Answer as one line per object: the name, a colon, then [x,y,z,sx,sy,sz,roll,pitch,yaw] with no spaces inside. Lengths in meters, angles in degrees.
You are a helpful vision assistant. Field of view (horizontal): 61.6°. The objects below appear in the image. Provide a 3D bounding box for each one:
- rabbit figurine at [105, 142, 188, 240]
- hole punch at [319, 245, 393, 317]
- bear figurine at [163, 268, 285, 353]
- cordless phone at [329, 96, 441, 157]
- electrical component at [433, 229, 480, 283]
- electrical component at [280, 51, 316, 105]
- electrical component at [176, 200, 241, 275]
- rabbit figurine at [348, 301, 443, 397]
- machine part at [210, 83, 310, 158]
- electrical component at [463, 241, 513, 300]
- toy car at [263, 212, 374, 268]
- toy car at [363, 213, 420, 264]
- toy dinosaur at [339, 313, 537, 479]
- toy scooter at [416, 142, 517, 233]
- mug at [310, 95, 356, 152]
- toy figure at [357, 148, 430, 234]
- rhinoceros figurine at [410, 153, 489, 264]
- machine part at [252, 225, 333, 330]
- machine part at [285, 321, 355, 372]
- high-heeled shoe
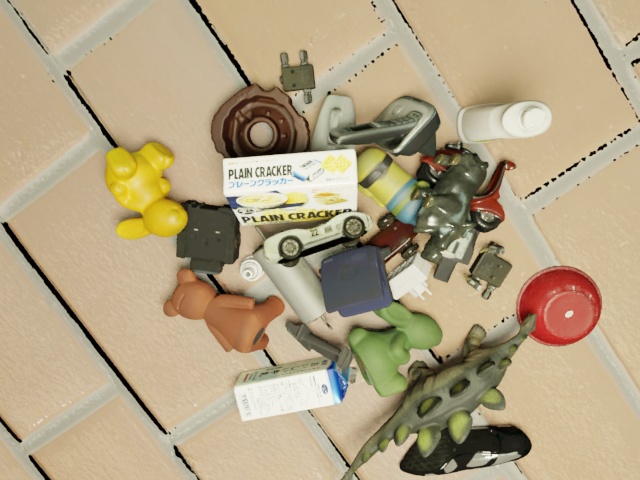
rabbit figurine: [-0.313,-0.067,0.969,0.173,0.122,0.162,46,120,12]
hole punch: [0.060,0.072,0.947,0.142,0.092,0.116,-18,77,18]
bear figurine: [-0.188,0.134,1.030,0.196,0.132,0.120,27,103,17]
cordless phone: [0.095,-0.185,0.908,0.184,0.147,0.088,-9,116,-14]
electrical component: [0.247,0.018,1.000,0.075,0.048,0.119,18,102,0]
electrical component: [-0.041,-0.292,0.972,0.063,0.021,0.094,-6,101,5]
electrical component: [-0.209,-0.004,1.021,0.115,0.058,0.134,6,101,4]
rabbit figurine: [0.144,0.187,1.023,0.170,0.121,0.159,-27,91,-10]
machine part: [-0.106,-0.192,0.979,0.179,0.056,0.179,1,101,5]
electrical component: [0.314,0.055,1.004,0.078,0.045,0.102,34,101,-2]
toy car: [-0.002,-0.003,0.943,0.202,0.073,0.056,-18,76,-9]
toy car: [0.096,0.034,1.010,0.202,0.053,0.089,-40,75,8]
toy dinosaur: [0.214,0.291,0.978,0.471,0.198,0.105,-42,91,8]
toy scooter: [0.272,-0.113,0.960,0.184,0.075,0.135,40,85,4]
mug: [0.026,-0.202,0.948,0.081,0.109,0.107,6,88,10]
toy figure: [0.137,-0.091,0.954,0.082,0.089,0.180,-42,79,-14]
rhinoceros figurine: [0.212,-0.054,0.891,0.112,0.073,0.190,25,90,-19]
machine part: [-0.050,0.071,1.014,0.079,0.079,0.243,-35,98,9]
machine part: [-0.003,0.198,1.014,0.139,0.084,0.039,23,63,27]
high-heeled shoe: [0.294,0.430,1.081,0.249,0.086,0.145,-31,131,27]
